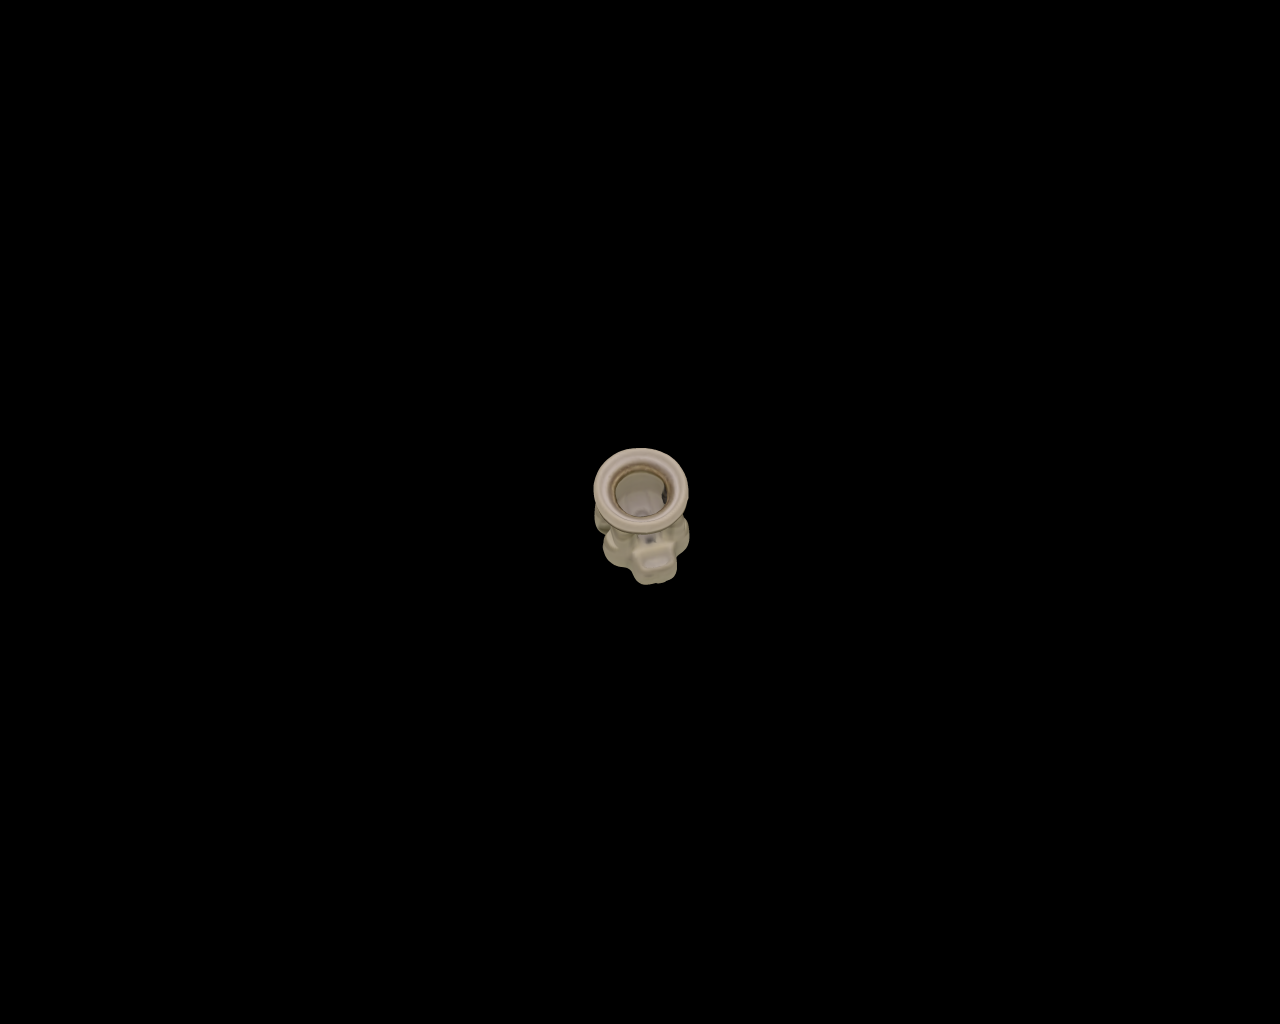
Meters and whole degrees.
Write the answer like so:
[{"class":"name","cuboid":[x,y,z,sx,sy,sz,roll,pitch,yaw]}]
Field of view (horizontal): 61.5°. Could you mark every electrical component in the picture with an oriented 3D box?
[{"class":"electrical component","cuboid":[0.001,-0.003,0.650,0.058,0.078,0.056,-13,-28,-7]}]
